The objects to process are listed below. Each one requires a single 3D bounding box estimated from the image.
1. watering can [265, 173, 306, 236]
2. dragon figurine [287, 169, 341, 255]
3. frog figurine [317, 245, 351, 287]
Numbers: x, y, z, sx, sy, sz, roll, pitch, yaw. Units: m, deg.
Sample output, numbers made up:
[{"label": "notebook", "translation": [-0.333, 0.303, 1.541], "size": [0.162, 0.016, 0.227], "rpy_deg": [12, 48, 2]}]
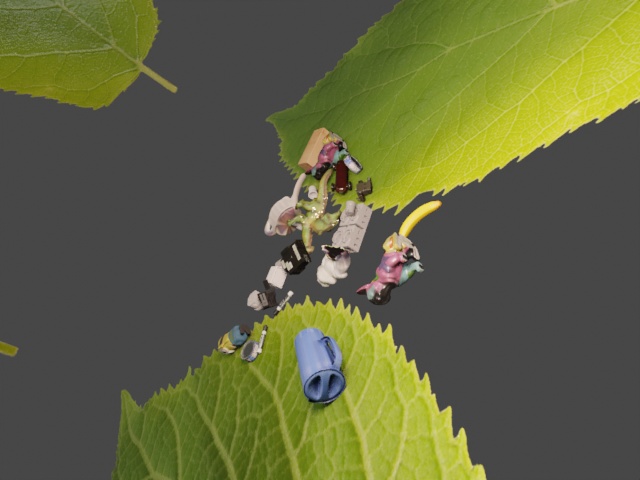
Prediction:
[{"label": "watering can", "translation": [-0.149, -0.154, 2.448], "size": [0.346, 0.103, 0.227], "rpy_deg": [-54, 29, 5]}, {"label": "dragon figurine", "translation": [0.007, -0.111, 2.215], "size": [0.245, 0.120, 0.411], "rpy_deg": [27, 85, 44]}, {"label": "frog figurine", "translation": [0.051, 0.108, 1.919], "size": [0.139, 0.123, 0.156], "rpy_deg": [34, 129, 45]}]
